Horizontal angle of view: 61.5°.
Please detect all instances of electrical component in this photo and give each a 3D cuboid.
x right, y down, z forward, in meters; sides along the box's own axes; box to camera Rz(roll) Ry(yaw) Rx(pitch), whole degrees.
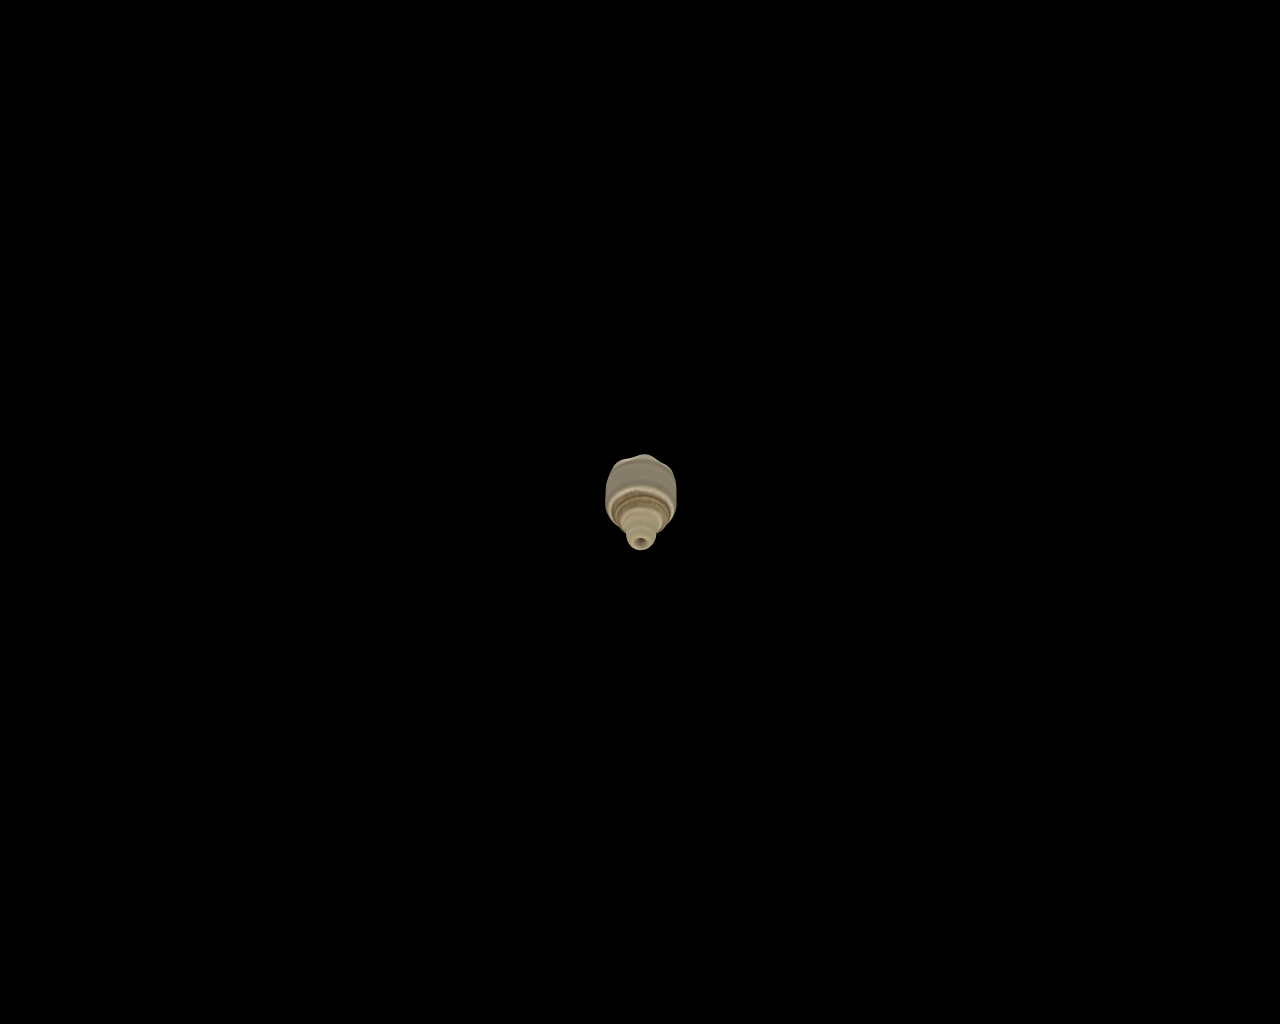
[{"bbox_3d":[0.001,-0.003,0.650,0.043,0.043,0.062,0,44,0],"label":"electrical component"}]
